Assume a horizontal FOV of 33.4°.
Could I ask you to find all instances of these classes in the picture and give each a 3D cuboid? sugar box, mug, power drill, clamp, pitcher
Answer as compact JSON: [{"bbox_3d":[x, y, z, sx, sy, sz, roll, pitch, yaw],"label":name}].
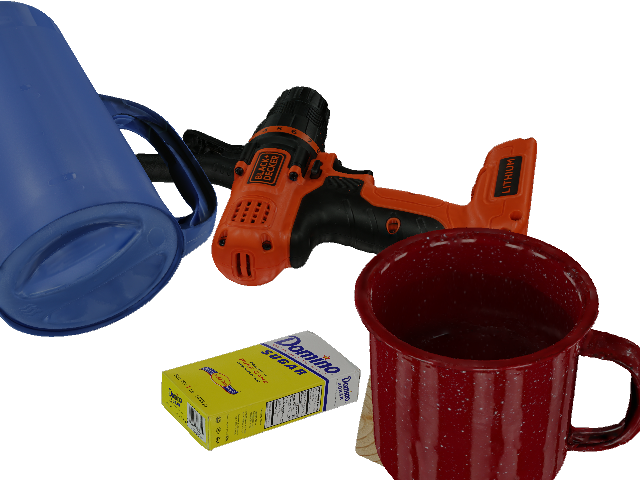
[{"bbox_3d":[-0.058,0.143,1.050,0.175,0.048,0.093,-16,32,-32],"label":"sugar box"},{"bbox_3d":[0.073,0.054,0.428,0.117,0.081,0.093,7,34,16],"label":"mug"},{"bbox_3d":[0.039,-0.035,0.672,0.188,0.057,0.184,5,41,11],"label":"power drill"},{"bbox_3d":[-0.086,-0.065,0.967,0.172,0.039,0.120,13,29,28],"label":"clamp"},{"bbox_3d":[-0.193,-0.063,0.774,0.145,0.243,0.149,-40,-33,14],"label":"pitcher"}]

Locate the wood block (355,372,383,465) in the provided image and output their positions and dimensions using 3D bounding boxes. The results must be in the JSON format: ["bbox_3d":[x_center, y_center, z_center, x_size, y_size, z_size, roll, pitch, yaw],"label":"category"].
[{"bbox_3d":[0.118,0.101,0.884,0.091,0.090,0.205,22,37,20],"label":"wood block"}]
